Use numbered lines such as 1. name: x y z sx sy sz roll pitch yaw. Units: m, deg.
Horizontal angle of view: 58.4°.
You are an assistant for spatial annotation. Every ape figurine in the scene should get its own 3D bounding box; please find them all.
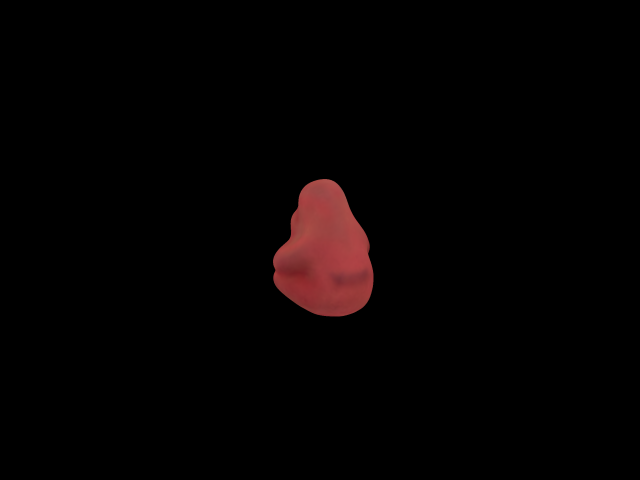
1. ape figurine: 0.004 0.001 0.400 0.078 0.092 0.076 -9 24 -22
